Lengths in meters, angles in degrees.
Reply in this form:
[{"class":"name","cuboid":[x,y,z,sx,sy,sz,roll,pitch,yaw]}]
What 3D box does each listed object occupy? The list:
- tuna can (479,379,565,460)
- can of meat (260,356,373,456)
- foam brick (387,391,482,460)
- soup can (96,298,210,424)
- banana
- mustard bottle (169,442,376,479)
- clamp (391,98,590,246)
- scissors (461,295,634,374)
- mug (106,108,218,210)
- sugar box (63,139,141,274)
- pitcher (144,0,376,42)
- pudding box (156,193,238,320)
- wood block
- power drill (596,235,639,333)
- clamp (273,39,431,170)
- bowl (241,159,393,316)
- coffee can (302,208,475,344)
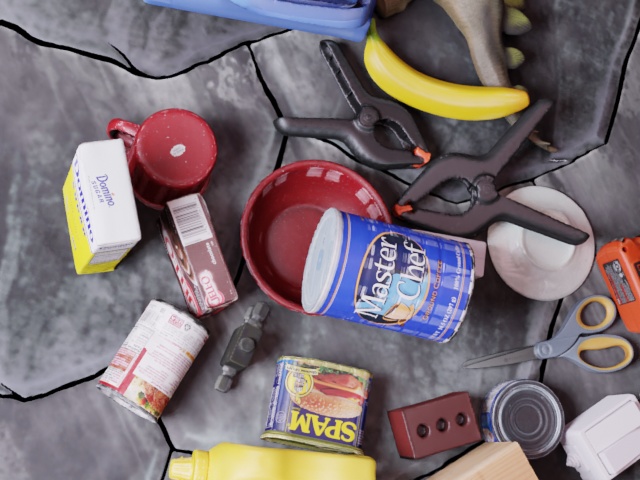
[{"class":"tuna can","cuboid":[0.214,0.191,1.130,0.086,0.034,0.086,3,79,-14]},{"class":"can of meat","cuboid":[-0.001,0.166,1.068,0.102,0.057,0.084,14,73,-13]},{"class":"foam brick","cuboid":[0.117,0.191,1.096,0.078,0.051,0.053,-14,84,-17]},{"class":"soup can","cuboid":[-0.160,0.116,1.030,0.068,0.069,0.102,33,73,-7]},{"class":"banana","cuboid":[0.125,-0.168,1.157,0.198,0.070,0.037,25,44,0]},{"class":"mustard bottle","cuboid":[-0.048,0.229,1.022,0.191,0.096,0.058,9,61,-12]},{"class":"clamp","cuboid":[0.179,-0.065,1.153,0.210,0.036,0.164,-7,86,-6]},{"class":"scissors","cuboid":[0.250,0.102,1.167,0.201,0.016,0.096,7,76,-13]},{"class":"mug","cuboid":[-0.158,-0.088,1.062,0.117,0.082,0.093,30,73,-8]},{"class":"sugar box","cuboid":[-0.205,-0.027,0.988,0.048,0.176,0.093,-10,83,-17]},{"class":"pitcher","cuboid":[-0.060,-0.279,1.096,0.242,0.149,0.145,5,84,-10]},{"class":"pudding box","cuboid":[-0.122,0.019,1.047,0.039,0.090,0.113,-17,84,-19]},{"class":"wood block","cuboid":[0.119,0.291,1.057,0.205,0.090,0.091,-28,86,-18]},{"class":"power drill","cuboid":[0.419,0.038,1.202,0.187,0.057,0.184,-20,81,-20]},{"class":"clamp","cuboid":[0.045,-0.138,1.148,0.171,0.039,0.120,24,80,-13]},{"class":"bowl","cuboid":[-0.007,0.001,1.098,0.162,0.055,0.162,3,79,-14]},{"class":"coffee can","cuboid":[0.064,0.035,1.026,0.140,0.103,0.103,14,76,-13]}]
